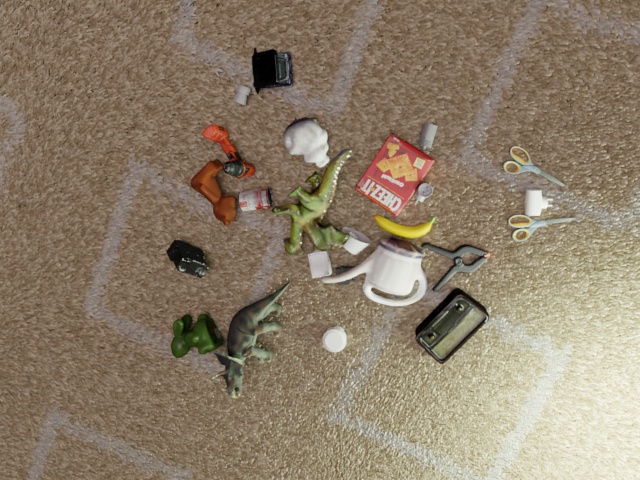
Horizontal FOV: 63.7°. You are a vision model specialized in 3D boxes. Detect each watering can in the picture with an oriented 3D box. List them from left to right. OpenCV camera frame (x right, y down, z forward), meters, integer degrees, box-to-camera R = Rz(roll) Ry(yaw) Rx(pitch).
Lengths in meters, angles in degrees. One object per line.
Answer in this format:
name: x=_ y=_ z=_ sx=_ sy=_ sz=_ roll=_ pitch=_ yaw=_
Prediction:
watering can: x=0.193 y=0.093 z=1.647 sx=0.347 sy=0.105 sz=0.222 roll=16 pitch=103 yaw=-12

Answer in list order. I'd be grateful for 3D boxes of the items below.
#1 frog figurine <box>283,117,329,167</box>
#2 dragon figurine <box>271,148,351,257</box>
frog figurine: x=-0.038 y=-0.302 z=1.628 sx=0.138 sy=0.122 sz=0.160 roll=-23 pitch=84 yaw=-9
dragon figurine: x=0.005 y=-0.082 z=1.628 sx=0.404 sy=0.124 sz=0.243 roll=-35 pitch=92 yaw=31
